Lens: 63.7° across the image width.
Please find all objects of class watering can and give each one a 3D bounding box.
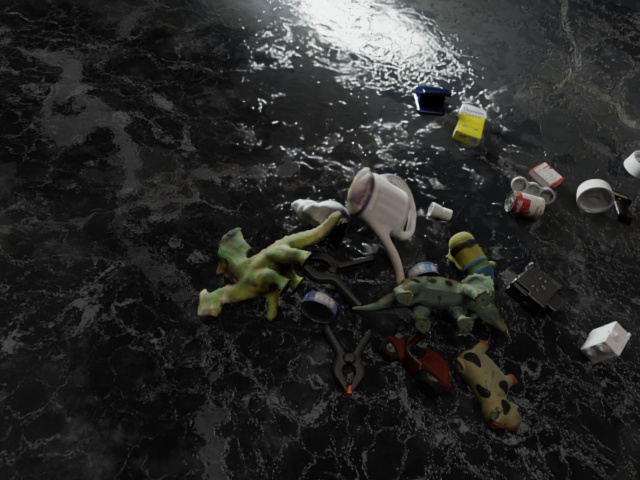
[{"bbox_3d":[0.174,-0.060,1.420,0.223,0.102,0.356,28,51,-21],"label":"watering can"}]

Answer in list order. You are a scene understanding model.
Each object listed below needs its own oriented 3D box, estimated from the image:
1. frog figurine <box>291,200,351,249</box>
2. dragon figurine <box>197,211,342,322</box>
[{"bbox_3d":[0.004,-0.071,1.402,0.137,0.121,0.162,10,32,-48],"label":"frog figurine"},{"bbox_3d":[-0.145,0.040,1.264,0.244,0.119,0.417,27,62,17],"label":"dragon figurine"}]
